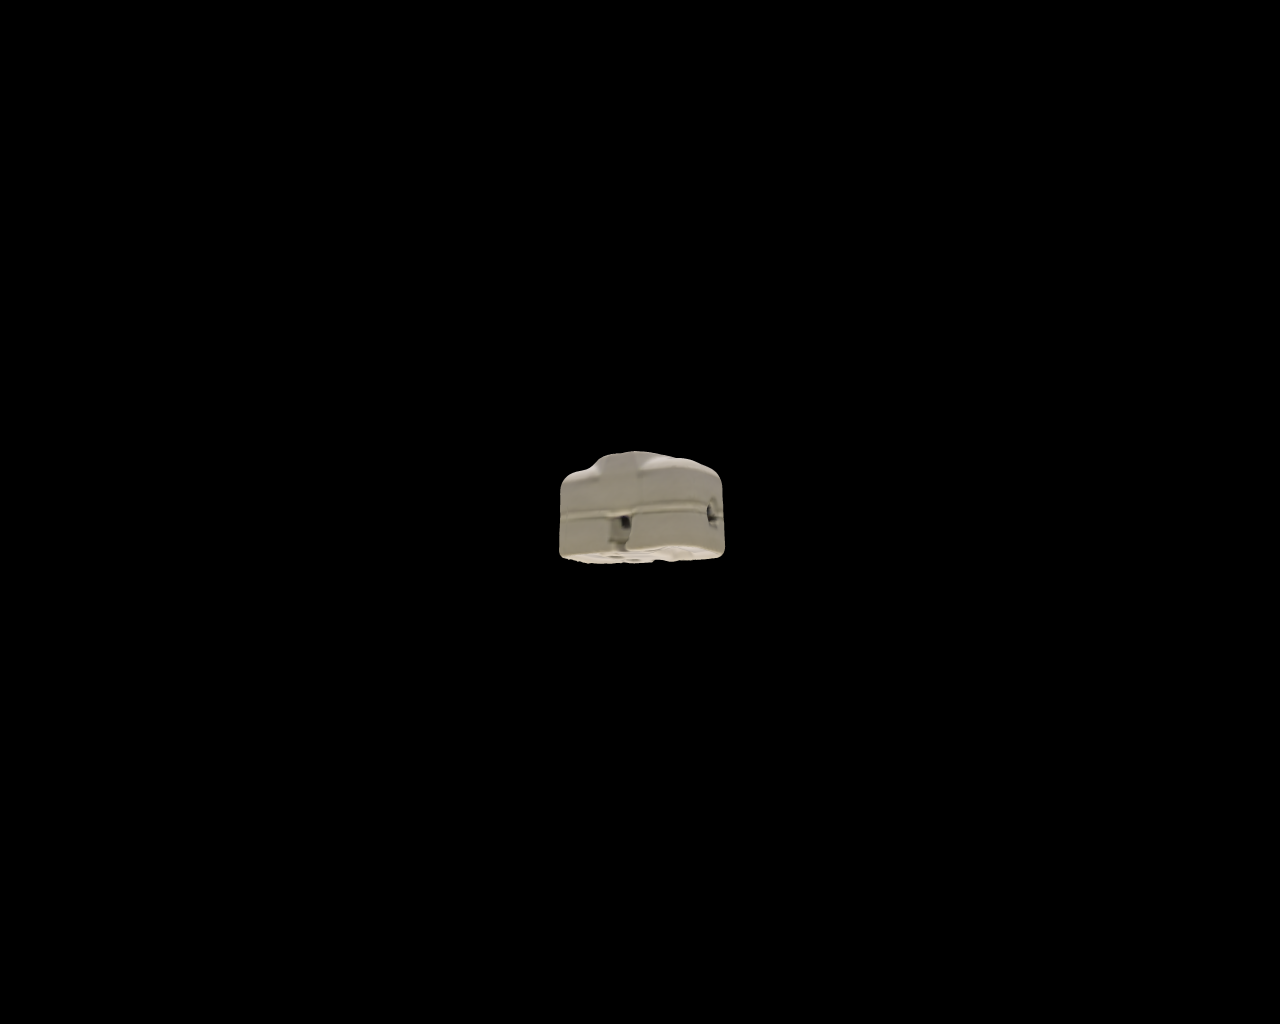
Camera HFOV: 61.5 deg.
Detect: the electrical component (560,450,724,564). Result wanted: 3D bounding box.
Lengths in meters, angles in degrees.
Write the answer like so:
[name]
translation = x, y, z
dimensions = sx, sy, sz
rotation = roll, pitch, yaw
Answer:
[electrical component]
translation = 0.001, -0.003, 0.650
dimensions = 0.095, 0.059, 0.054
rotation = -5, -11, 28
